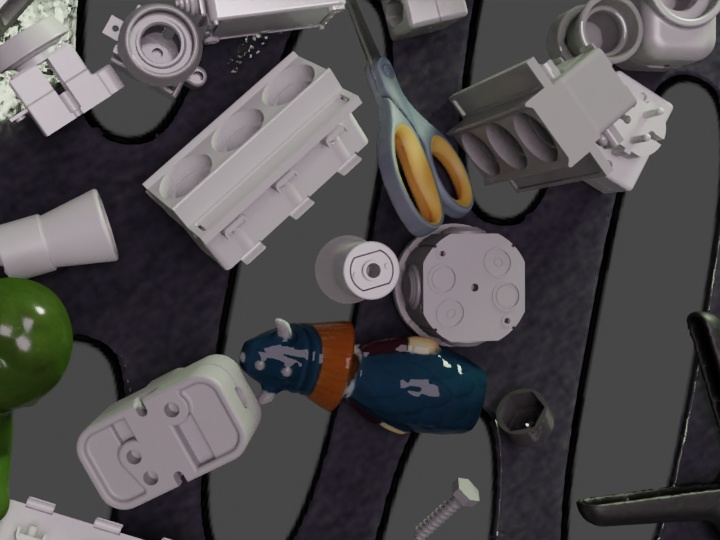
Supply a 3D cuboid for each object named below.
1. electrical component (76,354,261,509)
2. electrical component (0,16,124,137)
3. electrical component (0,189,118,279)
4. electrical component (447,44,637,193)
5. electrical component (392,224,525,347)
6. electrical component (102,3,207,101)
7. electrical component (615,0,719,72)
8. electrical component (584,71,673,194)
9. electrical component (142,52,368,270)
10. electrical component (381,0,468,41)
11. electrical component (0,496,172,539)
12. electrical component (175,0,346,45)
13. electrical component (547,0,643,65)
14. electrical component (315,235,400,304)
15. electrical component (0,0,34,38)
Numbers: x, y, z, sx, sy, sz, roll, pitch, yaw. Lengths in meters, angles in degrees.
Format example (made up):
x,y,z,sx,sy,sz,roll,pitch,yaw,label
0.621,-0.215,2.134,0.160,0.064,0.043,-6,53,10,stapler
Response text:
x,y,z,sx,sy,sz,roll,pitch,yaw,label
-0.109,0.092,0.632,0.095,0.059,0.053,-27,97,9,electrical component
-0.181,-0.113,0.625,0.066,0.048,0.055,-36,106,-11,electrical component
-0.180,-0.017,0.630,0.065,0.044,0.044,-17,95,-9,electrical component
0.110,-0.093,0.660,0.063,0.121,0.078,-40,100,-13,electrical component
0.065,0.010,0.687,0.080,0.051,0.080,0,92,-14,electrical component
-0.119,-0.130,0.635,0.066,0.055,0.048,28,84,-13,electrical component
0.203,-0.184,0.714,0.054,0.059,0.095,0,91,-14,electrical component
0.172,-0.090,0.699,0.047,0.077,0.065,29,84,-13,electrical component
-0.059,-0.063,0.644,0.121,0.079,0.063,-43,130,-10,electrical component
0.053,-0.189,0.682,0.077,0.047,0.065,-16,95,-13,electrical component
-0.159,0.179,0.626,0.121,0.079,0.063,21,64,-14,electrical component
-0.064,-0.175,0.644,0.096,0.062,0.061,-11,93,-14,electrical component
0.152,-0.153,0.703,0.045,0.055,0.045,0,91,-14,electrical component
0.000,0.000,0.663,0.044,0.065,0.044,0,91,-14,electrical component
-0.227,-0.179,0.603,0.089,0.062,0.150,40,82,-12,electrical component
